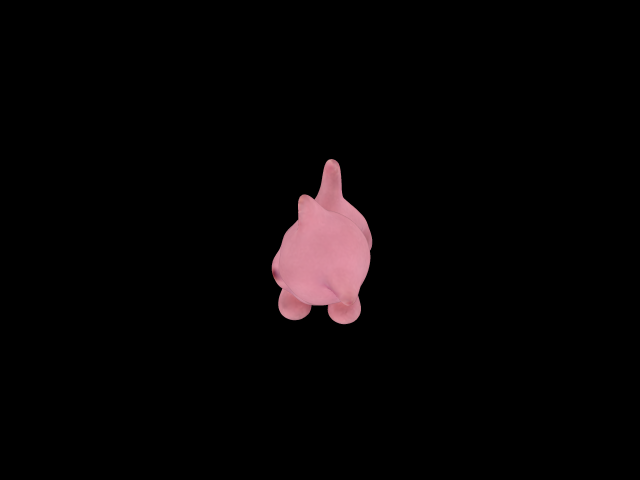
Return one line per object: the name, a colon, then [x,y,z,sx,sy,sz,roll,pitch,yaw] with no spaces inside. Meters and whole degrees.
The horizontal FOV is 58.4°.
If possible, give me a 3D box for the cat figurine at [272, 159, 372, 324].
cat figurine: [0.004,0.001,0.400,0.067,0.118,0.128,5,53,4]
